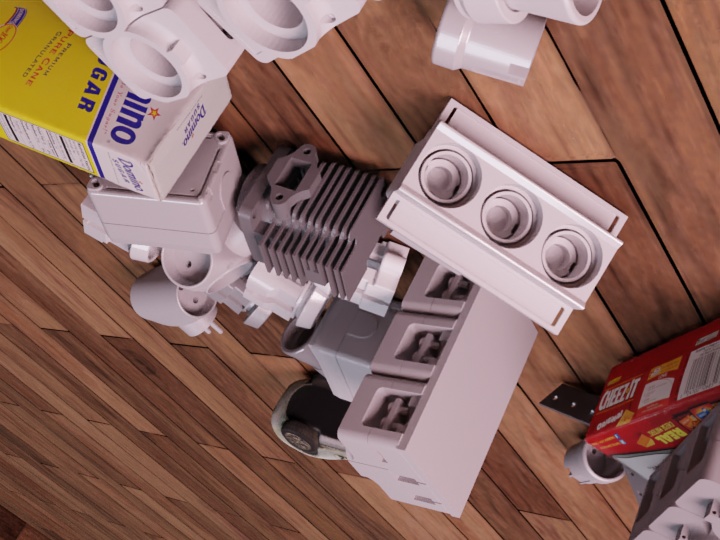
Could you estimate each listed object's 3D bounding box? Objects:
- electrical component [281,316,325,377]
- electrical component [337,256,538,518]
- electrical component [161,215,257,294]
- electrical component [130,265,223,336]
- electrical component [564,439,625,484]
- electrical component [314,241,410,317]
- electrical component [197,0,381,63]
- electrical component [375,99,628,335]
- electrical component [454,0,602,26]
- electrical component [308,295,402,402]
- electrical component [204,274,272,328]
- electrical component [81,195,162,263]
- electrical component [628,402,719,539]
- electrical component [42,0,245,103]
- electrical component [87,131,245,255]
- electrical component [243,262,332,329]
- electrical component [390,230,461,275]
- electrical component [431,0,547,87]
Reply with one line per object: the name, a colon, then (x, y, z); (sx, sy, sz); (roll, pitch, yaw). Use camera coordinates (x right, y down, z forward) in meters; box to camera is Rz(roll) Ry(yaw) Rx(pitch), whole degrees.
electrical component: (-0.030, 0.069, 0.917); (0.044, 0.044, 0.065); (-3, 144, 46)
electrical component: (0.052, 0.074, 0.723); (0.062, 0.150, 0.089); (6, 145, 37)
electrical component: (-0.096, -0.022, 0.794); (0.079, 0.077, 0.044); (-38, 81, 22)
electrical component: (-0.155, 0.033, 0.968); (0.077, 0.044, 0.079); (-4, 139, 47)
electrical component: (0.187, 0.151, 0.855); (0.040, 0.040, 0.046); (30, 159, -2)
electrical component: (0.000, 0.000, 0.762); (0.055, 0.048, 0.066); (20, 153, 0)
electrical component: (-0.022, -0.167, 0.474); (0.105, 0.060, 0.186); (41, 151, -24)
electrical component: (0.078, -0.029, 0.613); (0.121, 0.078, 0.063); (33, 175, -8)
electrical component: (0.073, -0.129, 0.466); (0.055, 0.045, 0.045); (9, 148, 33)
electrical component: (0.004, 0.067, 0.855); (0.061, 0.061, 0.096); (16, 151, 23)
electrical component: (-0.092, 0.014, 0.875); (0.055, 0.048, 0.066); (40, 152, -5)
electrical component: (-0.165, -0.037, 0.773); (0.055, 0.048, 0.066); (30, 153, 4)
electrical component: (0.220, 0.140, 0.615); (0.089, 0.061, 0.150); (23, 153, 9)
electrical component: (-0.134, -0.166, 0.580); (0.089, 0.061, 0.150); (-3, 139, 47)
electrical component: (-0.130, -0.052, 0.705); (0.096, 0.061, 0.061); (6, 143, 13)
electrical component: (-0.048, 0.008, 0.809); (0.057, 0.058, 0.078); (31, 153, 2)
electrical component: (0.064, -0.020, 0.667); (0.081, 0.043, 0.043); (31, 153, -5)
electrical component: (0.062, -0.111, 0.515); (0.046, 0.040, 0.040); (20, 152, 6)
